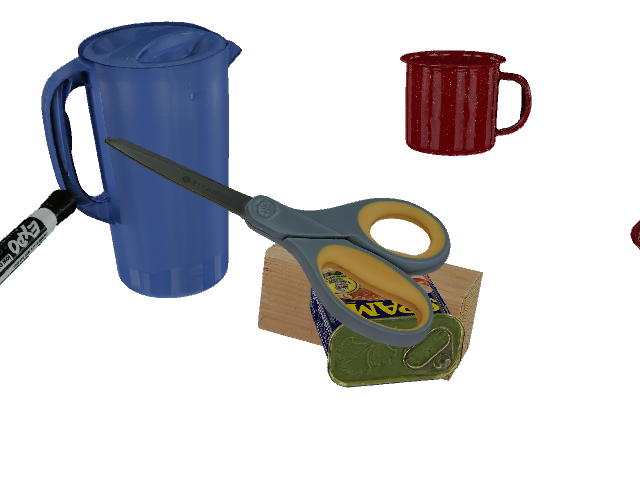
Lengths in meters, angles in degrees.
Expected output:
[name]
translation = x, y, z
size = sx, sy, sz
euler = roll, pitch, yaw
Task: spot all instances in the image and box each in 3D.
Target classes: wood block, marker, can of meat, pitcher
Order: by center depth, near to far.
[marker]
translation = -0.185, 0.002, 0.657
size = 0.020, 0.020, 0.121
euler = 0, 31, 21
[can of meat]
translation = 0.047, 0.060, 0.805
size = 0.102, 0.057, 0.084
euler = -4, 29, -11
[pitcher]
translation = -0.154, -0.070, 0.986
size = 0.149, 0.243, 0.145
euler = 5, 28, 11
[wood block]
translation = 0.050, 0.062, 1.095
size = 0.206, 0.091, 0.090
euler = 14, 23, 17

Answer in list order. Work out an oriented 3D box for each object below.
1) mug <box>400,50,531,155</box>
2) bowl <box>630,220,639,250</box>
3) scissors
[mug]
translation = 0.129, -0.123, 0.952
size = 0.117, 0.081, 0.093
euler = 3, 18, 12
[bowl]
translation = 0.406, 0.019, 1.115
size = 0.162, 0.055, 0.162
euler = -3, 23, 1
[scissors]
translation = -0.013, -0.020, 0.584
size = 0.096, 0.202, 0.016
euler = -42, -16, -33
